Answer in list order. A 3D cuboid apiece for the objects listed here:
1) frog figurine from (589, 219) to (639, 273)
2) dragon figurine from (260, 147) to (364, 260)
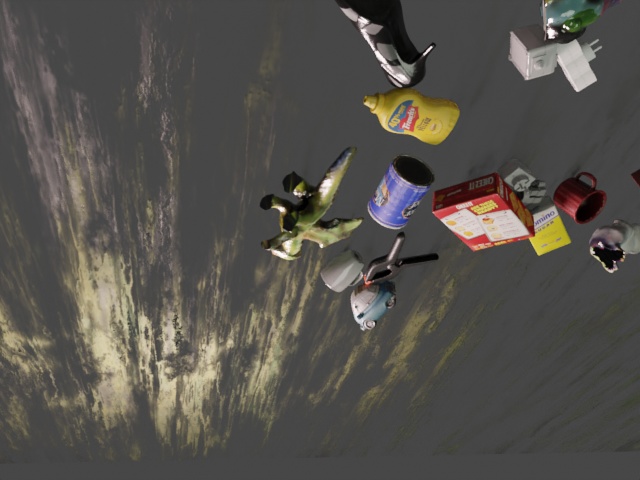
[{"bbox_3d":[0.817,-0.004,1.395,0.161,0.124,0.134,-39,131,-18],"label":"frog figurine"},{"bbox_3d":[0.004,-0.062,1.227,0.405,0.124,0.241,-35,149,31],"label":"dragon figurine"}]
